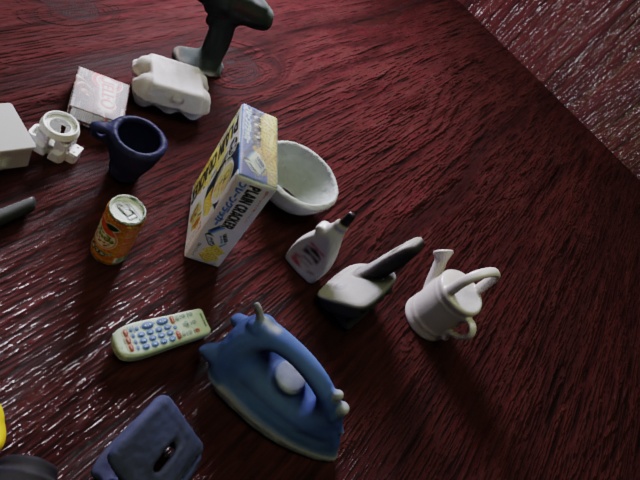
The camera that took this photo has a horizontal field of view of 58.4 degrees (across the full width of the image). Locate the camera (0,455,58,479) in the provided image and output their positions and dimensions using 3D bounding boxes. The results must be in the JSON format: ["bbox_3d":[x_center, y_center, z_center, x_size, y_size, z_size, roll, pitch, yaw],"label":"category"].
[{"bbox_3d":[-0.294,0.290,0.566,0.143,0.100,0.137,24,45,-21],"label":"camera"}]

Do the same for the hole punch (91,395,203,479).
[{"bbox_3d":[-0.194,0.256,0.680,0.101,0.091,0.109,41,41,-2],"label":"hole punch"}]

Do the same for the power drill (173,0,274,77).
[{"bbox_3d":[-0.215,-0.434,1.153,0.230,0.208,0.075,-6,60,-41],"label":"power drill"}]

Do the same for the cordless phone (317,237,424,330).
[{"bbox_3d":[0.093,0.061,0.996,0.094,0.184,0.148,46,41,4],"label":"cordless phone"}]

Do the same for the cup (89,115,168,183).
[{"bbox_3d":[-0.315,-0.140,0.914,0.118,0.094,0.091,15,48,-28],"label":"cup"}]

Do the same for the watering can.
[{"bbox_3d":[0.253,0.099,1.083,0.101,0.193,0.172,-22,71,-46],"label":"watering can"}]

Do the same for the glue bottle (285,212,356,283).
[{"bbox_3d":[0.009,0.004,0.988,0.078,0.173,0.037,43,41,1],"label":"glue bottle"}]

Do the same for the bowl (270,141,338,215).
[{"bbox_3d":[-0.052,-0.107,1.107,0.168,0.074,0.167,21,46,-23],"label":"bowl"}]

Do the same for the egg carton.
[{"bbox_3d":[-0.281,-0.288,1.084,0.151,0.069,0.107,8,52,-33],"label":"egg carton"}]

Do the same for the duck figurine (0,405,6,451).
[{"bbox_3d":[-0.374,0.183,0.604,0.104,0.086,0.078,49,42,8],"label":"duck figurine"}]

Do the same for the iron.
[{"bbox_3d":[-0.038,0.201,0.810,0.258,0.141,0.119,43,41,0],"label":"iron"}]
